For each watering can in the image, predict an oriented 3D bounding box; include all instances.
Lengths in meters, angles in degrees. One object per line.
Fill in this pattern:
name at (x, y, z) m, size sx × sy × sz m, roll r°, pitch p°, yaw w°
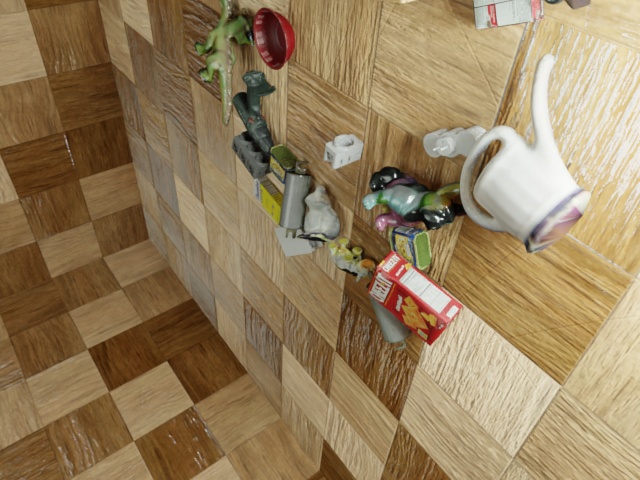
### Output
watering can at (0.359, -0.118, 0.877) m, size 0.227 × 0.105 × 0.339 m, roll 50°, pitch 148°, yaw 23°

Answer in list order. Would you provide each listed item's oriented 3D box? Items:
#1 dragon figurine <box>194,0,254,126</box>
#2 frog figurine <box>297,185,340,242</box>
dragon figurine at (-0.266, -0.569, 1.529) m, size 0.240 × 0.123 × 0.412 m, roll -22°, pitch 79°, yaw 55°
frog figurine at (0.005, -0.077, 1.531) m, size 0.136 × 0.122 × 0.161 m, roll 161°, pitch 121°, yaw -69°
